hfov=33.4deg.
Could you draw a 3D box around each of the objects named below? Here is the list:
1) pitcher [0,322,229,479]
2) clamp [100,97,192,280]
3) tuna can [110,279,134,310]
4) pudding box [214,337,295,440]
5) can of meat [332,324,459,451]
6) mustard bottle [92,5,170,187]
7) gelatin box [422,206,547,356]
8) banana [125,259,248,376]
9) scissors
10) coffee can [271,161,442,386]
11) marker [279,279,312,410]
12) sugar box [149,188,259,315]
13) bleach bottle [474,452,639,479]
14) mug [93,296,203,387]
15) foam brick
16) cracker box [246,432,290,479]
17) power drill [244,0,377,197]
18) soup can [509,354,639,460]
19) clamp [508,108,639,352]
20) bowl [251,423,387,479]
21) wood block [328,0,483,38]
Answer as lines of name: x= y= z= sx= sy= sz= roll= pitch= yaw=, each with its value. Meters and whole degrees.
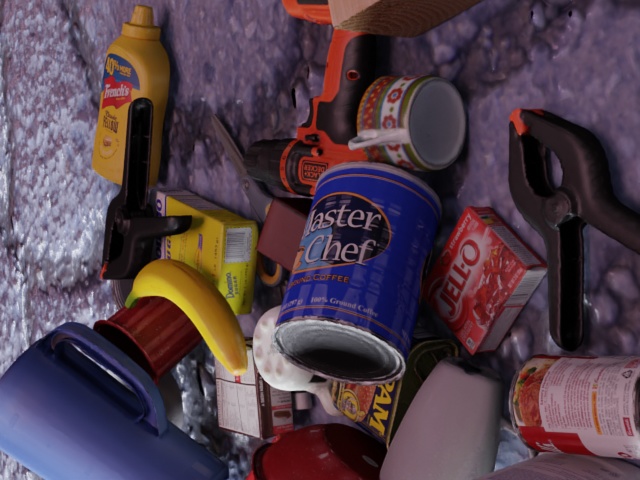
pitcher: x=-0.213 y=0.204 z=1.086 sx=0.243 sy=0.145 sz=0.149 roll=32 pitch=160 yaw=9
clamp: x=-0.186 y=-0.018 z=1.100 sx=0.165 sy=0.036 sz=0.210 roll=63 pitch=142 yaw=36
tuna can: x=-0.199 y=0.047 z=1.195 sx=0.086 sy=0.033 sz=0.086 roll=5 pitch=97 yaw=50
pudding box: x=-0.065 y=0.140 z=1.020 sx=0.114 sy=0.039 sz=0.090 roll=173 pitch=92 yaw=-65
can of meat: x=0.058 y=0.112 z=0.868 sx=0.084 sy=0.057 sz=0.102 roll=30 pitch=115 yaw=48
mustard bottle: x=-0.204 y=-0.160 z=1.167 sx=0.096 sy=0.058 sz=0.192 roll=28 pitch=113 yaw=47
gelatin box: x=0.121 y=0.031 z=0.805 sx=0.073 sy=0.030 sz=0.089 roll=52 pitch=129 yaw=35
banana: x=-0.123 y=0.061 z=1.004 sx=0.198 sy=0.037 sz=0.070 roll=25 pitch=119 yaw=48
scissors: x=-0.069 y=-0.033 z=1.044 sx=0.202 sy=0.016 sz=0.096 roll=46 pitch=126 yaw=39
coffee can: x=0.030 y=0.026 z=0.813 sx=0.103 sy=0.102 sz=0.140 roll=-24 pitch=41 yaw=49
marker: x=-0.023 y=0.097 z=0.994 sx=0.020 sy=0.020 sz=0.121 roll=-11 pitch=83 yaw=51
sugar box: x=-0.124 y=0.008 z=1.077 sx=0.176 sy=0.048 sz=0.093 roll=21 pitch=109 yaw=53
bleach bottle: x=0.100 y=0.186 z=0.667 sx=0.103 sy=0.250 sz=0.068 roll=4 pitch=96 yaw=51
mug: x=-0.180 y=0.102 z=1.121 sx=0.093 sy=0.081 sz=0.117 roll=48 pitch=145 yaw=0
foam brick: x=-0.006 y=0.001 z=0.929 sx=0.078 sy=0.052 sz=0.051 roll=32 pitch=110 yaw=34
cracker box: x=-0.024 y=0.299 z=0.968 sx=0.164 sy=0.071 sz=0.214 roll=55 pitch=131 yaw=32
power drill: x=-0.001 y=-0.129 z=0.923 sx=0.185 sy=0.057 sz=0.188 roll=12 pitch=105 yaw=46
soup can: x=0.186 y=0.109 z=0.702 sx=0.102 sy=0.068 sz=0.068 roll=-8 pitch=86 yaw=50
clamp: x=0.171 y=-0.012 z=0.735 sx=0.120 sy=0.039 sz=0.171 roll=-50 pitch=51 yaw=34
bowl: x=0.027 y=0.196 z=0.847 sx=0.162 sy=0.161 sz=0.055 roll=44 pitch=106 yaw=40
wood block: x=0.052 y=-0.271 z=0.822 sx=0.091 sy=0.090 sz=0.206 roll=-21 pitch=76 yaw=49
